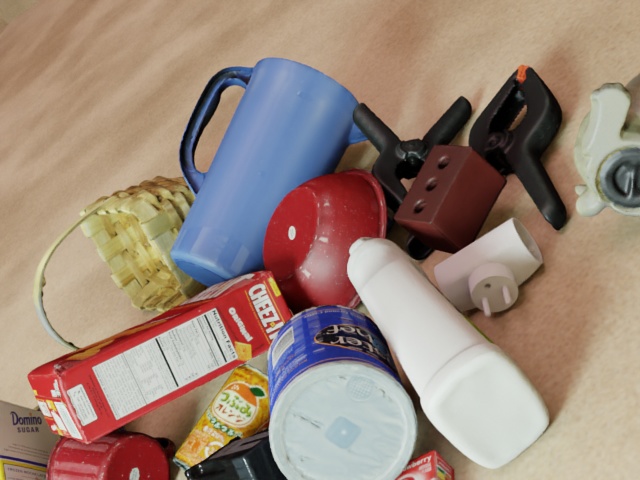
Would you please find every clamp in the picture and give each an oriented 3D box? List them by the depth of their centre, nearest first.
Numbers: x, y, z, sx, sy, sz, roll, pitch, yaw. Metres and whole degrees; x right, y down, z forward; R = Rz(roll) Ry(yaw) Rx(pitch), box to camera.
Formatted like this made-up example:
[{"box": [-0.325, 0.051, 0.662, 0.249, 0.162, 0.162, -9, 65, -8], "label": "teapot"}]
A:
[{"box": [0.159, -0.072, 0.964, 0.165, 0.036, 0.210, -19, 40, 39], "label": "clamp"}, {"box": [0.100, -0.085, 1.043, 0.120, 0.039, 0.171, -13, 47, 6], "label": "clamp"}]

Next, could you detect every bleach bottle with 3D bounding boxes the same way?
[{"box": [0.074, 0.060, 0.807, 0.068, 0.102, 0.251, -41, 34, 3], "label": "bleach bottle"}]

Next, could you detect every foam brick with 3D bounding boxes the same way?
[{"box": [0.110, -0.034, 0.901, 0.053, 0.051, 0.078, 11, 68, 56], "label": "foam brick"}]

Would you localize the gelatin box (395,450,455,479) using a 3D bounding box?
[{"box": [0.052, 0.197, 0.747, 0.089, 0.030, 0.073, -30, 30, 26], "label": "gelatin box"}]

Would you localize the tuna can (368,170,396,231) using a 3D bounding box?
[{"box": [0.039, -0.027, 1.070, 0.086, 0.033, 0.086, -33, 29, 21], "label": "tuna can"}]

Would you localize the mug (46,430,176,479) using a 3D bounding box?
[{"box": [-0.186, 0.216, 1.005, 0.082, 0.093, 0.117, -6, 10, 44], "label": "mug"}]

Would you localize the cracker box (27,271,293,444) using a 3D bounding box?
[{"box": [-0.147, 0.104, 0.976, 0.213, 0.072, 0.164, -26, 4, -24], "label": "cracker box"}]

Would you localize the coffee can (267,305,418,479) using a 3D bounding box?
[{"box": [0.012, 0.117, 0.799, 0.103, 0.102, 0.140, -42, 12, 6], "label": "coffee can"}]

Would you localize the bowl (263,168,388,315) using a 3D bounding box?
[{"box": [-0.007, 0.001, 1.010, 0.162, 0.055, 0.162, -32, 49, 45], "label": "bowl"}]

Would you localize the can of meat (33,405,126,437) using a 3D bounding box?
[{"box": [-0.253, 0.200, 1.101, 0.102, 0.057, 0.084, -40, 56, 11], "label": "can of meat"}]

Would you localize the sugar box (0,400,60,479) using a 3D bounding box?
[{"box": [-0.280, 0.242, 1.004, 0.048, 0.093, 0.176, -34, 54, 17], "label": "sugar box"}]

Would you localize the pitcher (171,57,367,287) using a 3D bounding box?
[{"box": [-0.069, -0.066, 1.137, 0.149, 0.144, 0.242, 9, 68, 50], "label": "pitcher"}]
